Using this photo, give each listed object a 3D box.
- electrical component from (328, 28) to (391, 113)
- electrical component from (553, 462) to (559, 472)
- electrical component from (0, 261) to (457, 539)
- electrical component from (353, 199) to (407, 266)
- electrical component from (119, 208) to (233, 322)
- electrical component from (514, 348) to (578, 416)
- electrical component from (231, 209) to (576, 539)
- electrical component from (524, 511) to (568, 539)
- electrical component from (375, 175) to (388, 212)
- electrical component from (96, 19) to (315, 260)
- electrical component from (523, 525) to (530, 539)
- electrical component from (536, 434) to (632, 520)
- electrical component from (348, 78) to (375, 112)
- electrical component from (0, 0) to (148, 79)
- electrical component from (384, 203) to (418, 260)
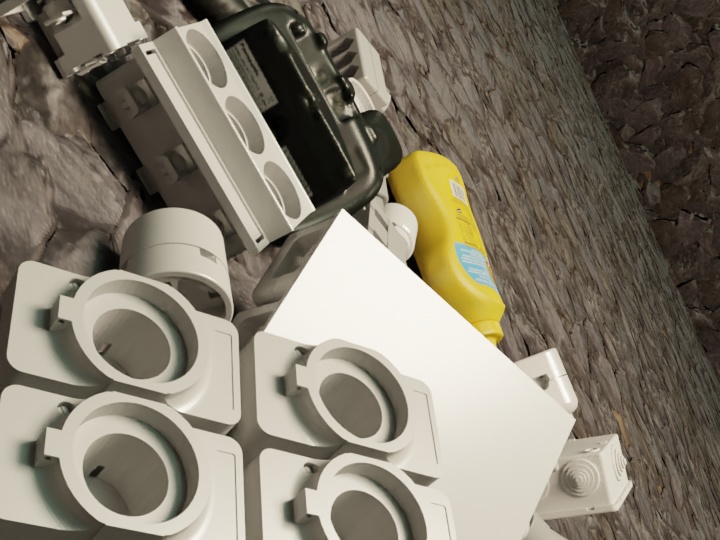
[{"bbox_3d":[0.001,-0.154,0.928,0.077,0.047,0.065,43,29,-45],"label":"electrical component"},{"bbox_3d":[0.111,0.124,0.839,0.047,0.066,0.076,47,28,-40],"label":"electrical component"},{"bbox_3d":[-0.053,0.074,0.414,0.186,0.060,0.105,19,43,-28],"label":"electrical component"},{"bbox_3d":[0.000,0.000,0.741,0.055,0.050,0.089,53,23,-28],"label":"electrical component"},{"bbox_3d":[-0.090,0.003,0.518,0.055,0.055,0.047,46,24,-40],"label":"electrical component"},{"bbox_3d":[0.142,0.107,0.906,0.095,0.054,0.059,119,-49,-74],"label":"electrical component"},{"bbox_3d":[0.016,0.072,0.580,0.186,0.060,0.105,42,62,-19],"label":"electrical component"},{"bbox_3d":[0.136,0.212,0.835,0.065,0.044,0.044,48,26,-26],"label":"electrical component"},{"bbox_3d":[0.001,-0.051,0.813,0.048,0.048,0.062,29,48,-57],"label":"electrical component"},{"bbox_3d":[-0.086,-0.067,0.594,0.121,0.063,0.078,60,21,-9],"label":"electrical component"},{"bbox_3d":[0.053,0.123,0.688,0.057,0.078,0.113,44,28,-49],"label":"electrical component"},{"bbox_3d":[0.171,0.170,0.887,0.100,0.100,0.048,-6,83,-68],"label":"electrical component"},{"bbox_3d":[-0.020,-0.115,0.818,0.048,0.055,0.066,44,28,-42],"label":"electrical component"},{"bbox_3d":[-0.147,-0.137,0.561,0.063,0.042,0.081,61,21,-12],"label":"electrical component"},{"bbox_3d":[0.022,-0.021,0.833,0.040,0.040,0.078,56,22,-21],"label":"electrical component"}]
